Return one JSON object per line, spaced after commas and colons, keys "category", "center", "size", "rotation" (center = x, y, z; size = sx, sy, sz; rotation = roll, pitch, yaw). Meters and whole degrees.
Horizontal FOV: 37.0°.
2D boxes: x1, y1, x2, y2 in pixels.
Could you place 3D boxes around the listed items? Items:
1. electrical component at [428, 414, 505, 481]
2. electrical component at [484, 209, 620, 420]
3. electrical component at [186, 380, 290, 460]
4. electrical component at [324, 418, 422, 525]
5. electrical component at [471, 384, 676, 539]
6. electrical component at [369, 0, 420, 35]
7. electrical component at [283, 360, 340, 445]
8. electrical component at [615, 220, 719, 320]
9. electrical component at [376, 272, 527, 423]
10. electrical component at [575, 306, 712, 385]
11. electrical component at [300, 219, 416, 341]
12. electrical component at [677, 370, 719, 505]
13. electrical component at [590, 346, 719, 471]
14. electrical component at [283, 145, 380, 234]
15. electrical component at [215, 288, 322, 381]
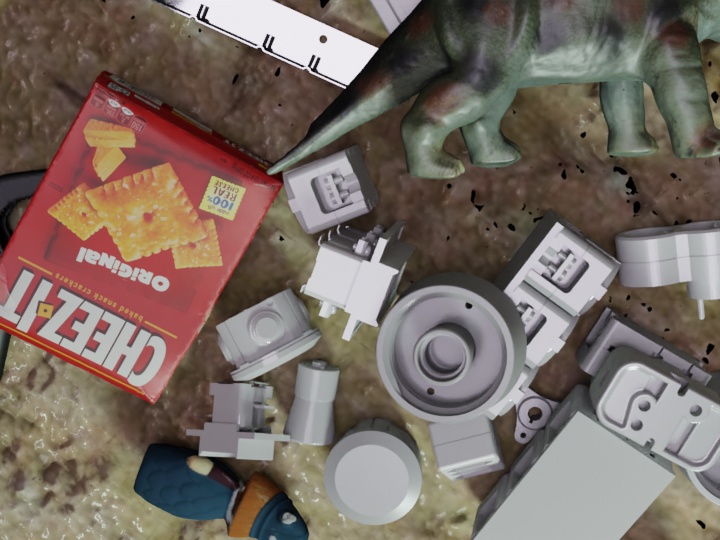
{"category": "electrical component", "center": [0.083, 0.125, 0.873], "size": [0.047, 0.065, 0.076], "rotation": [-16, 68, 9]}
{"category": "electrical component", "center": [0.129, 0.035, 0.835], "size": [0.062, 0.089, 0.150], "rotation": [36, 102, 0]}
{"category": "electrical component", "center": [-0.100, 0.124, 0.889], "size": [0.081, 0.042, 0.063], "rotation": [-4, 77, 39]}
{"category": "electrical component", "center": [0.012, 0.165, 0.891], "size": [0.080, 0.051, 0.080], "rotation": [1, 100, 6]}
{"category": "electrical component", "center": [0.167, 0.177, 0.857], "size": [0.089, 0.061, 0.150], "rotation": [34, 112, 0]}
{"category": "electrical component", "center": [0.028, -0.222, 0.808], "size": [0.057, 0.078, 0.113], "rotation": [-30, 95, 8]}
{"category": "electrical component", "center": [-0.038, 0.108, 0.893], "size": [0.044, 0.044, 0.065], "rotation": [9, 96, 5]}
{"category": "electrical component", "center": [0.271, 0.002, 0.832], "size": [0.138, 0.052, 0.073], "rotation": [-7, 99, 8]}
{"category": "electrical component", "center": [0.063, 0.058, 0.770], "size": [0.108, 0.060, 0.108], "rotation": [1, 95, 13]}
{"category": "electrical component", "center": [0.221, 0.079, 0.852], "size": [0.089, 0.050, 0.055], "rotation": [30, 102, 0]}
{"category": "electrical component", "center": [0.000, 0.000, 0.828], "size": [0.063, 0.121, 0.078], "rotation": [22, 101, 5]}
{"category": "electrical component", "center": [0.302, 0.137, 0.847], "size": [0.108, 0.060, 0.108], "rotation": [1, 100, 7]}
{"category": "electrical component", "center": [0.222, 0.100, 0.798], "size": [0.095, 0.059, 0.053], "rotation": [28, 102, 0]}
{"category": "electrical component", "center": [-0.023, -0.062, 0.836], "size": [0.056, 0.089, 0.050], "rotation": [-21, 97, 10]}
{"category": "electrical component", "center": [-0.076, 0.052, 0.868], "size": [0.080, 0.080, 0.051], "rotation": [-27, 90, 10]}
